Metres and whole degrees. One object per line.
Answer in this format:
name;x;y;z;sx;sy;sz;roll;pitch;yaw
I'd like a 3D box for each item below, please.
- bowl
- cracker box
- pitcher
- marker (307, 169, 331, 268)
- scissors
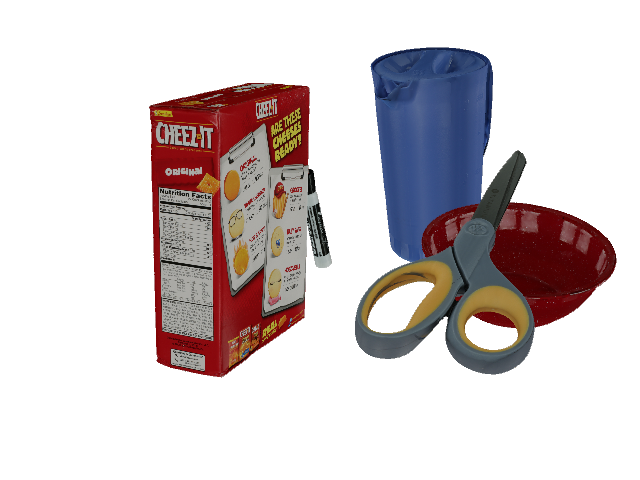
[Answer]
bowl;0.164;0.027;0.904;0.162;0.055;0.162;1;29;-1
cracker box;-0.073;-0.016;0.888;0.072;0.214;0.164;7;16;23
pitcher;0.139;-0.103;1.265;0.149;0.243;0.145;-4;25;1
marker;-0.007;-0.025;1.167;0.020;0.121;0.020;-9;29;5
scissors;0.097;0.009;0.572;0.096;0.016;0.201;25;44;30
